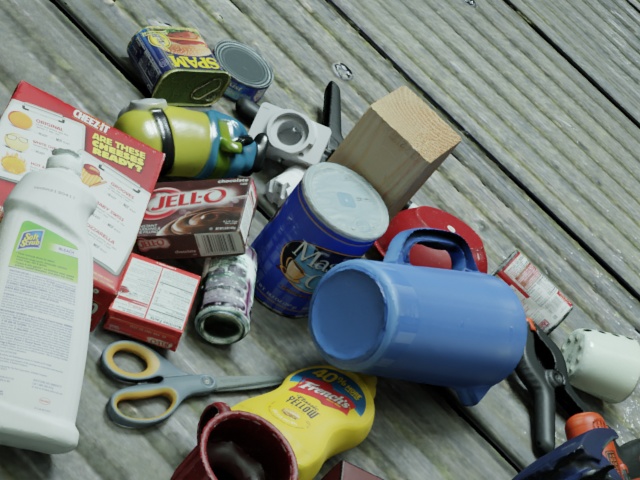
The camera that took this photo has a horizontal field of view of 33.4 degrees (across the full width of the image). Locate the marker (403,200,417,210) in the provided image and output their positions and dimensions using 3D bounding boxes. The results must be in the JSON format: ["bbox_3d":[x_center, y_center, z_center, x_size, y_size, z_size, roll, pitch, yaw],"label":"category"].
[{"bbox_3d":[0.140,-0.022,1.380,0.121,0.020,0.020,40,37,1],"label":"marker"}]

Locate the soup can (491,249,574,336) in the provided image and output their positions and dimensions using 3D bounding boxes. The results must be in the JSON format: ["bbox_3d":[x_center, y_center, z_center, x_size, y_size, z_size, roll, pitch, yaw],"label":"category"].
[{"bbox_3d":[0.261,0.071,1.347,0.102,0.069,0.068,45,37,6],"label":"soup can"}]

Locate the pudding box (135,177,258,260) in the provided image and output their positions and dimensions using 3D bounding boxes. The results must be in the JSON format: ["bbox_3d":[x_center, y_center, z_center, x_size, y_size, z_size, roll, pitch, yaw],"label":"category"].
[{"bbox_3d":[-0.126,-0.022,1.094,0.113,0.039,0.090,-1,41,9],"label":"pudding box"}]

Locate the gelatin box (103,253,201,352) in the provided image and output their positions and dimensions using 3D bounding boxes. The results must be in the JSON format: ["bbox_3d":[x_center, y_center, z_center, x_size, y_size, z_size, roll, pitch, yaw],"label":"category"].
[{"bbox_3d":[-0.160,0.060,1.023,0.073,0.030,0.089,19,37,-6],"label":"gelatin box"}]

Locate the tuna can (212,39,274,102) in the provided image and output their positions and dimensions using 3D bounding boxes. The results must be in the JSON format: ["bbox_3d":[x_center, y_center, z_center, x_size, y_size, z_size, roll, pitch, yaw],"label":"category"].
[{"bbox_3d":[-0.103,-0.214,1.360,0.086,0.034,0.086,23,40,-21],"label":"tuna can"}]

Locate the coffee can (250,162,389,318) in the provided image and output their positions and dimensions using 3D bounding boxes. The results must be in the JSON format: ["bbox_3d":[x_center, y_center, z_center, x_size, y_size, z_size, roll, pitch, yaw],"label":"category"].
[{"bbox_3d":[-0.007,0.001,1.131,0.102,0.140,0.103,23,40,-21],"label":"coffee can"}]

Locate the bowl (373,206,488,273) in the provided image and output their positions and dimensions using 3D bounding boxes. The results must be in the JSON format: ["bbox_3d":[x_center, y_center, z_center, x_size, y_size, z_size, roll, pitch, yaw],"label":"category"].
[{"bbox_3d":[0.144,0.006,1.288,0.162,0.055,0.162,24,24,-11],"label":"bowl"}]

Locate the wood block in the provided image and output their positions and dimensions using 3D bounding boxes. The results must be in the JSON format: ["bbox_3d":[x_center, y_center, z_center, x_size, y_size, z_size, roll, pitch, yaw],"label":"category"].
[{"bbox_3d":[0.051,-0.061,1.189,0.090,0.206,0.090,44,37,6],"label":"wood block"}]

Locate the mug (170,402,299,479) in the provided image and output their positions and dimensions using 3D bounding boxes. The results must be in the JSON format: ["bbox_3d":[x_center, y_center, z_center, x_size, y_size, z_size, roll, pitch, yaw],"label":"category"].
[{"bbox_3d":[-0.082,0.197,0.917,0.093,0.082,0.117,4,50,-37],"label":"mug"}]

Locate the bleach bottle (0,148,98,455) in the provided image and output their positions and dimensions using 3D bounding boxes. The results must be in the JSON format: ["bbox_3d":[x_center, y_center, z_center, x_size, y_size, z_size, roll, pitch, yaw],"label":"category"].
[{"bbox_3d":[-0.228,0.043,0.887,0.102,0.068,0.251,18,66,-23],"label":"bleach bottle"}]

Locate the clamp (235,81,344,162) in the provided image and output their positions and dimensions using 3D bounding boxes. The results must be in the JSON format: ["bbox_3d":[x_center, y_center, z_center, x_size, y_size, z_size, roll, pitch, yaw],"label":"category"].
[{"bbox_3d":[-0.005,-0.112,1.335,0.164,0.036,0.210,-10,62,-34],"label":"clamp"}]

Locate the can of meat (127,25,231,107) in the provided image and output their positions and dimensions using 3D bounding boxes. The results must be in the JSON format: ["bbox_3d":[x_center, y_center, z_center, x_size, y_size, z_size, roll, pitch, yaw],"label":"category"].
[{"bbox_3d":[-0.171,-0.210,1.281,0.101,0.058,0.084,-6,54,-43],"label":"can of meat"}]

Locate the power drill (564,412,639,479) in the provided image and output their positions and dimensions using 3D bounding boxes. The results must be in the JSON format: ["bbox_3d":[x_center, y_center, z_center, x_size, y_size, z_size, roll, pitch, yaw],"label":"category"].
[{"bbox_3d":[0.366,0.287,1.213,0.187,0.057,0.184,8,61,-39],"label":"power drill"}]

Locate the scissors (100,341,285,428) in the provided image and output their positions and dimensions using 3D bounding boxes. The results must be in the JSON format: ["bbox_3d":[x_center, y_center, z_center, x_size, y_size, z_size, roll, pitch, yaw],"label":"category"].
[{"bbox_3d":[-0.125,0.123,1.011,0.201,0.016,0.096,-15,62,-47],"label":"scissors"}]

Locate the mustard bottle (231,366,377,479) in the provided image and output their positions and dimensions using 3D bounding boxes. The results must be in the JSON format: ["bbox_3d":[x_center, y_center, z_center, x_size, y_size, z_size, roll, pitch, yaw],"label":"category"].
[{"bbox_3d":[-0.003,0.168,1.029,0.096,0.058,0.191,29,30,26],"label":"mustard bottle"}]

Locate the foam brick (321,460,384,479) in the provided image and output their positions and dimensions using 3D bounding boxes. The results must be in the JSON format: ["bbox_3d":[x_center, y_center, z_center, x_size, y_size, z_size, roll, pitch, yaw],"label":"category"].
[{"bbox_3d":[0.038,0.250,0.987,0.078,0.053,0.051,29,38,-14],"label":"foam brick"}]

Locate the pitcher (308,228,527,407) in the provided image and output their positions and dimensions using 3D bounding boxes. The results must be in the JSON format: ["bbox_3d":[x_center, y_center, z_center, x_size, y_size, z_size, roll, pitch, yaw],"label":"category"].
[{"bbox_3d":[0.100,0.076,1.102,0.242,0.145,0.149,13,28,-51],"label":"pitcher"}]

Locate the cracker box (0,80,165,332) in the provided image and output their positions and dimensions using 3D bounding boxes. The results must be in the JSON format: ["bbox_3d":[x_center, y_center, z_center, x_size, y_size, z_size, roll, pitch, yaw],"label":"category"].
[{"bbox_3d":[-0.253,-0.036,1.021,0.164,0.072,0.213,28,38,-16],"label":"cracker box"}]

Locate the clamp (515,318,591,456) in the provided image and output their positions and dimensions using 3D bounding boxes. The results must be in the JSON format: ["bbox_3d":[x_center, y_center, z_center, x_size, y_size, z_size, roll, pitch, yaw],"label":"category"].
[{"bbox_3d":[0.280,0.176,1.271,0.120,0.039,0.171,13,56,-41],"label":"clamp"}]
